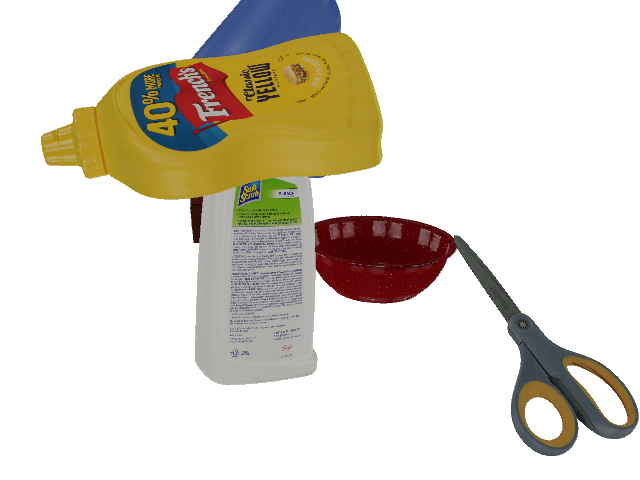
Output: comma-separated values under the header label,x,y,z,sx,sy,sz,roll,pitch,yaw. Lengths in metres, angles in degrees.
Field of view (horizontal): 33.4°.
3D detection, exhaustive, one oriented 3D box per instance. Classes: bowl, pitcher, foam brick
label,x,y,z,sx,sy,sz,roll,pitch,yaw
bowl,0.059,0.023,1.101,0.162,0.055,0.162,2,18,-1
pitcher,-0.047,-0.164,1.055,0.145,0.149,0.242,-7,35,23
foam brick,-0.117,-0.032,1.281,0.078,0.053,0.051,-3,28,-3

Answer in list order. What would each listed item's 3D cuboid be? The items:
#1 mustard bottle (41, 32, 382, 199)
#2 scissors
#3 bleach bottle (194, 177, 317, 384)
label,x,y,z,sx,sy,sz,roll,pitch,yaw
mustard bottle,-0.066,-0.069,0.624,0.191,0.096,0.058,-11,-40,-7
scissors,0.140,0.080,0.783,0.096,0.016,0.202,-34,60,-26
bleach bottle,-0.044,-0.014,0.841,0.102,0.251,0.068,-4,21,-27
